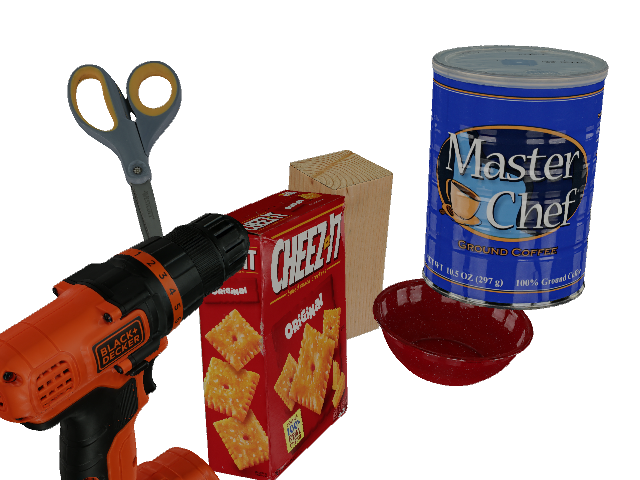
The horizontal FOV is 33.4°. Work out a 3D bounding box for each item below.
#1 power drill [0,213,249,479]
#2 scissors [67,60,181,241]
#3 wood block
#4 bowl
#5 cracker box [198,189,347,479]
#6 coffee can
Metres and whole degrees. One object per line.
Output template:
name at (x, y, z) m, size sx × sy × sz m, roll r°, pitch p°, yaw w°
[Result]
power drill at (-0.103, 0.092, 0.621) m, size 0.057 × 0.188 × 0.184 m, roll 20°, pitch 39°, yaw 36°
scissors at (-0.124, -0.064, 0.808) m, size 0.096 × 0.202 × 0.016 m, roll -27°, pitch -23°, yaw -17°
wood block at (0.017, 0.009, 1.269) m, size 0.090 × 0.206 × 0.090 m, roll -16°, pitch 32°, yaw -33°
bowl at (0.130, 0.099, 1.078) m, size 0.162 × 0.055 × 0.162 m, roll 5°, pitch 26°, yaw -3°
cracker box at (-0.035, 0.076, 0.930) m, size 0.072 × 0.214 × 0.164 m, roll 6°, pitch 16°, yaw 24°
coffee can at (0.117, -0.042, 0.654) m, size 0.103 × 0.140 × 0.103 m, roll 1°, pitch 20°, yaw 0°
